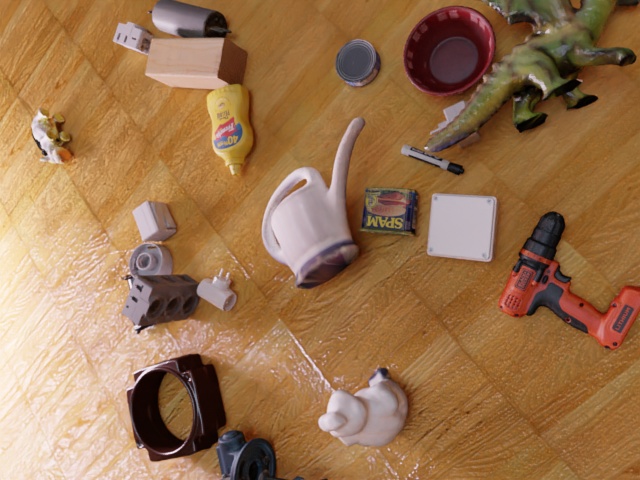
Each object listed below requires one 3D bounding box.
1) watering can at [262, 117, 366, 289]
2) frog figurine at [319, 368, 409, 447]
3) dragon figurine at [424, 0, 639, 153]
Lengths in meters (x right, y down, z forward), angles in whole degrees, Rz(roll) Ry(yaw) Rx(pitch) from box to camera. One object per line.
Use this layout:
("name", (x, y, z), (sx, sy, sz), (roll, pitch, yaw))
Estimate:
("watering can", (0.003, -0.048, 0.963), (0.341, 0.104, 0.228), (-42, 64, 38))
("frog figurine", (0.079, 0.303, 0.888), (0.136, 0.159, 0.124), (-40, 73, 19))
("dragon figurine", (0.331, -0.316, 0.832), (0.409, 0.121, 0.246), (-19, 75, 9))
